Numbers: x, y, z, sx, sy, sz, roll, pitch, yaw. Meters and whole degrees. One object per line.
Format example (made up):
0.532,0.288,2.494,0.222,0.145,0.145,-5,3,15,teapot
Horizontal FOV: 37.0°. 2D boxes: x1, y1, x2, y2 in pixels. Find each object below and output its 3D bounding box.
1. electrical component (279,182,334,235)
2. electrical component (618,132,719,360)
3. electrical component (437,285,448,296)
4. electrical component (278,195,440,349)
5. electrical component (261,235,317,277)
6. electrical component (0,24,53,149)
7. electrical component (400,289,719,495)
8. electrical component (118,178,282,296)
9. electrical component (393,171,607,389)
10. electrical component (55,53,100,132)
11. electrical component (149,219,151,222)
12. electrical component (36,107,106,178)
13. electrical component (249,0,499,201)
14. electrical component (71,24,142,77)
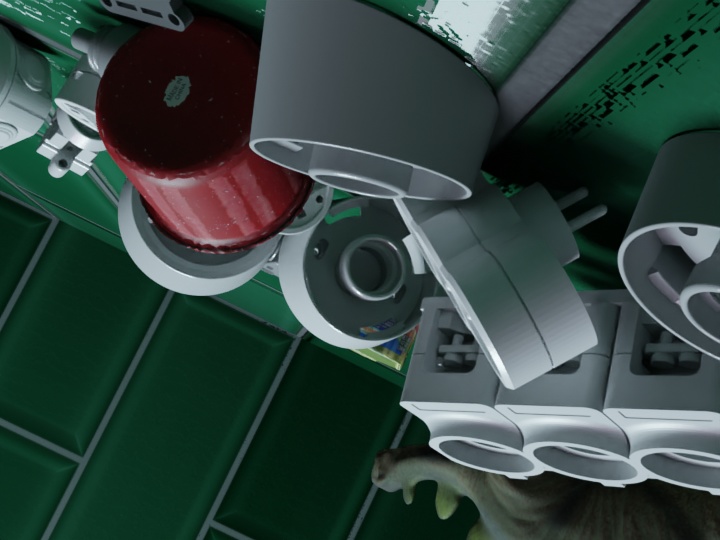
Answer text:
-0.050,-0.052,0.640,0.055,0.055,0.047,30,175,-29,electrical component
0.140,-0.007,0.364,0.099,0.064,0.099,29,160,12,electrical component
0.103,0.035,0.754,0.079,0.044,0.077,19,170,39,electrical component
0.000,0.000,0.676,0.099,0.099,0.064,28,166,-15,electrical component
-0.035,-0.007,0.910,0.100,0.048,0.100,27,172,-15,electrical component
-0.248,-0.123,0.716,0.080,0.080,0.051,22,177,30,electrical component
0.105,0.056,0.477,0.150,0.061,0.089,-4,151,39,electrical component
-0.098,-0.040,0.689,0.108,0.108,0.060,27,166,-11,electrical component
0.068,-0.013,0.454,0.052,0.074,0.138,60,-179,-30,electrical component
-0.134,-0.101,0.599,0.055,0.047,0.055,25,172,4,electrical component
-0.116,-0.050,0.773,0.080,0.080,0.051,31,176,-36,electrical component
-0.196,-0.102,0.763,0.048,0.066,0.055,29,152,-24,electrical component
0.004,-0.064,0.425,0.099,0.064,0.099,13,176,1,electrical component
-0.122,-0.110,0.552,0.061,0.035,0.035,25,173,24,electrical component
